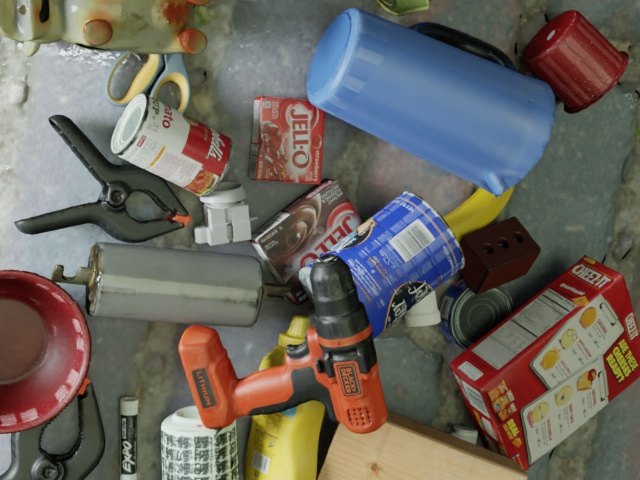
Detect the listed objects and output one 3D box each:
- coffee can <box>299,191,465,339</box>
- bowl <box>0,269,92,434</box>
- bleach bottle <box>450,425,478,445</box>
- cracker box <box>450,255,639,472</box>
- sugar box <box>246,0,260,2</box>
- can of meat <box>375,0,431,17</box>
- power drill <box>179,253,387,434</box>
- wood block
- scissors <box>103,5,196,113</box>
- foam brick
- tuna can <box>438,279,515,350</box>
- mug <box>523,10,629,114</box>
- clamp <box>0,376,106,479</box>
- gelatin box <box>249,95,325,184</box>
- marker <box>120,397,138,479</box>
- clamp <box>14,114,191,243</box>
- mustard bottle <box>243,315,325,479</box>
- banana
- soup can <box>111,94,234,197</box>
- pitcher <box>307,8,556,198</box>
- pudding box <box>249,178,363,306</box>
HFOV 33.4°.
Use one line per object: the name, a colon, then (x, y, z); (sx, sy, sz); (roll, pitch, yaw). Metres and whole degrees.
coffee can: (0.064, 0.031, 1.101); (0.140, 0.103, 0.103); (-37, 108, -14)
bowl: (-0.307, 0.104, 1.039); (0.162, 0.055, 0.162); (-3, 98, -20)
bleach bottle: (0.157, 0.342, 1.240); (0.102, 0.068, 0.251); (7, 92, -23)
cracker box: (0.265, 0.144, 1.225); (0.213, 0.072, 0.164); (-37, 128, -13)
sugar box: (-0.135, -0.296, 1.043); (0.176, 0.048, 0.093); (6, 89, -14)
can of meat: (0.102, -0.286, 1.112); (0.057, 0.102, 0.084); (42, 80, -19)
power drill: (-0.038, 0.110, 1.034); (0.188, 0.057, 0.184); (-9, 107, 17)
wood block: (0.107, 0.250, 1.156); (0.206, 0.090, 0.091); (22, 90, 0)
scissors: (-0.134, -0.201, 1.082); (0.201, 0.016, 0.096); (-47, 111, -8)
foam brick: (0.198, 0.018, 1.197); (0.078, 0.051, 0.053); (-20, 61, -27)
tuna can: (0.180, 0.087, 1.226); (0.086, 0.034, 0.086); (-3, 98, -19)
mug: (0.275, -0.196, 1.201); (0.081, 0.093, 0.117); (41, 119, -15)
clamp: (-0.285, 0.233, 1.075); (0.164, 0.036, 0.210); (15, 90, -20)
gelatin box: (-0.034, -0.105, 1.124); (0.073, 0.030, 0.089); (2, 97, -21)
marker: (-0.200, 0.225, 1.115); (0.020, 0.020, 0.121); (-1, 98, -20)
clamp: (-0.215, -0.036, 1.062); (0.171, 0.039, 0.120); (28, 87, -21)
mustard bottle: (-0.033, 0.175, 1.127); (0.058, 0.096, 0.191); (5, 95, -34)
banana: (0.145, -0.025, 1.196); (0.197, 0.037, 0.069); (-20, 105, -16)
soup can: (-0.146, -0.093, 1.057); (0.102, 0.069, 0.068); (26, 88, -29)
pitcher: (0.114, -0.157, 1.124); (0.242, 0.149, 0.145); (21, 103, -21)
pudding box: (-0.008, 0.001, 1.143); (0.113, 0.039, 0.090); (-37, 109, -11)
